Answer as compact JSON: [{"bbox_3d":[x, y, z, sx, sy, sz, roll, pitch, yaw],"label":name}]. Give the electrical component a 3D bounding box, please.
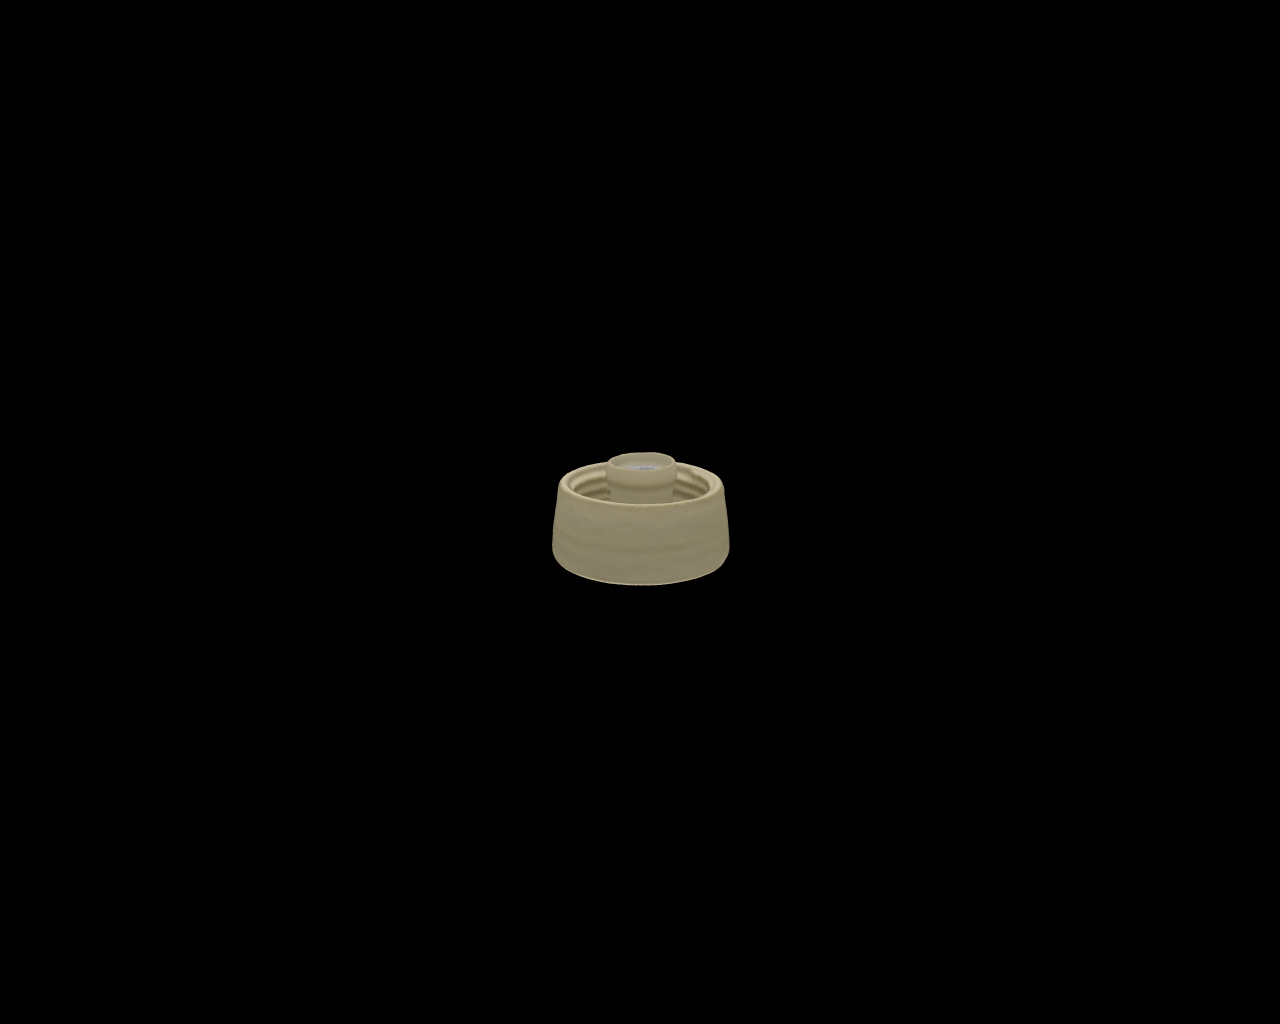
[{"bbox_3d":[0.001,-0.003,0.650,0.108,0.060,0.108,0,18,0],"label":"electrical component"}]
